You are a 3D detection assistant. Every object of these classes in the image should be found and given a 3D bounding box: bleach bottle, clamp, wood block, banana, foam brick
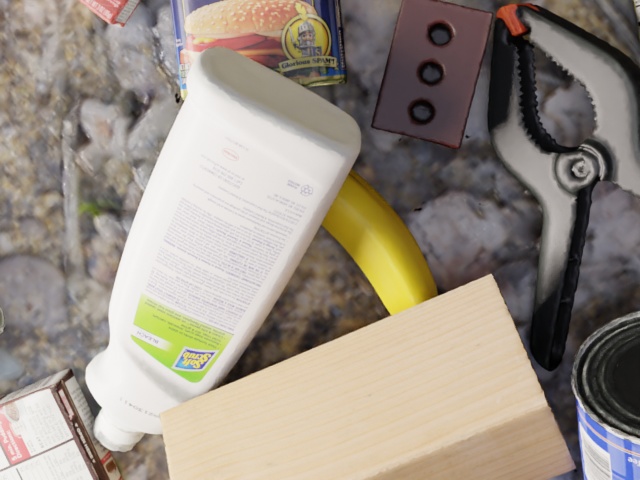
[{"bbox_3d":[-0.077,0.022,0.612,0.102,0.068,0.251,28,116,-8],"label":"bleach bottle"},{"bbox_3d":[0.147,-0.033,0.604,0.165,0.036,0.210,-36,82,33],"label":"clamp"},{"bbox_3d":[0.026,0.114,0.604,0.206,0.090,0.091,-24,51,8],"label":"wood block"},{"bbox_3d":[0.001,-0.015,0.636,0.198,0.037,0.070,32,116,2],"label":"banana"},{"bbox_3d":[0.064,-0.095,0.610,0.053,0.051,0.078,13,98,4],"label":"foam brick"}]

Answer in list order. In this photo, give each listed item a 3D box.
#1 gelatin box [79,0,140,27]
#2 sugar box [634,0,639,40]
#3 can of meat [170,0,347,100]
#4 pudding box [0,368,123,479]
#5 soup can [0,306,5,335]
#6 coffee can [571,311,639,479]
[{"bbox_3d":[-0.135,-0.181,0.629,0.089,0.030,0.073,36,99,0],"label":"gelatin box"},{"bbox_3d":[0.220,-0.153,0.590,0.093,0.048,0.176,-11,95,7],"label":"sugar box"},{"bbox_3d":[-0.036,-0.127,0.614,0.102,0.057,0.084,-4,99,7],"label":"can of meat"},{"bbox_3d":[-0.191,0.145,0.672,0.113,0.039,0.090,-24,95,10],"label":"pudding box"},{"bbox_3d":[-0.251,0.069,0.653,0.068,0.068,0.102,44,98,-1],"label":"soup can"},{"bbox_3d":[0.192,0.122,0.571,0.103,0.103,0.140,-11,123,7],"label":"coffee can"}]
